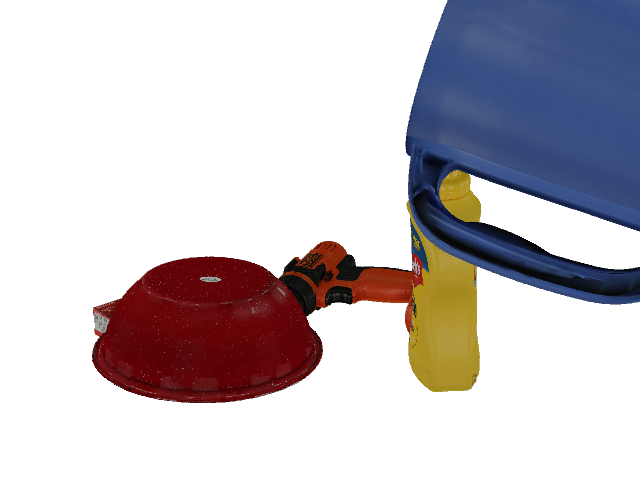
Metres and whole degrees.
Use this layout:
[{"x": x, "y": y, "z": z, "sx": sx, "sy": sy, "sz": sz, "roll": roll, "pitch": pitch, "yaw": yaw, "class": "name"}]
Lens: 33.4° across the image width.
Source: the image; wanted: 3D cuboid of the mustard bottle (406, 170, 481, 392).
[{"x": 0.099, "y": 0.018, "z": 0.853, "sx": 0.058, "sy": 0.192, "sz": 0.096, "roll": -2, "pitch": 25, "yaw": 1, "class": "mustard bottle"}]

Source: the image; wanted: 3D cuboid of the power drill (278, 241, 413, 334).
[{"x": 0.041, "y": 0.061, "z": 1.140, "sx": 0.188, "sy": 0.057, "sz": 0.184, "roll": 9, "pitch": 29, "yaw": 22, "class": "power drill"}]

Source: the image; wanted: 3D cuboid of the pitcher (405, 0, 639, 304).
[{"x": 0.167, "y": -0.052, "z": 0.520, "sx": 0.243, "sy": 0.149, "sz": 0.144, "roll": 23, "pitch": 37, "yaw": 11, "class": "pitcher"}]

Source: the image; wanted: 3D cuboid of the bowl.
[{"x": -0.077, "y": 0.052, "z": 0.741, "sx": 0.162, "sy": 0.055, "sz": 0.162, "roll": 1, "pitch": 19, "yaw": -1, "class": "bowl"}]

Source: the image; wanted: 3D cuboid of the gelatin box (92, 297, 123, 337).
[{"x": -0.146, "y": 0.071, "z": 0.955, "sx": 0.089, "sy": 0.030, "sz": 0.073, "roll": -18, "pitch": 27, "yaw": -40, "class": "gelatin box"}]
